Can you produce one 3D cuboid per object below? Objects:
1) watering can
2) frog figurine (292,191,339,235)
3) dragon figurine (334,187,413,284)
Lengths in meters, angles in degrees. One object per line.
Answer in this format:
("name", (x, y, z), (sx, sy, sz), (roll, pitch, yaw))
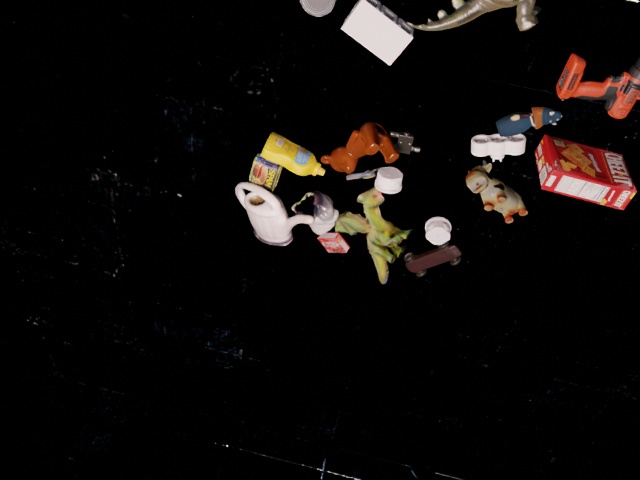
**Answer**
("watering can", (-0.136, -0.065, 1.612), (0.351, 0.219, 0.105), (29, 60, 33))
("frog figurine", (0.005, -0.082, 1.631), (0.137, 0.124, 0.158), (8, -14, 40))
("dragon figurine", (0.156, -0.014, 1.666), (0.244, 0.400, 0.124), (30, 51, 12))
